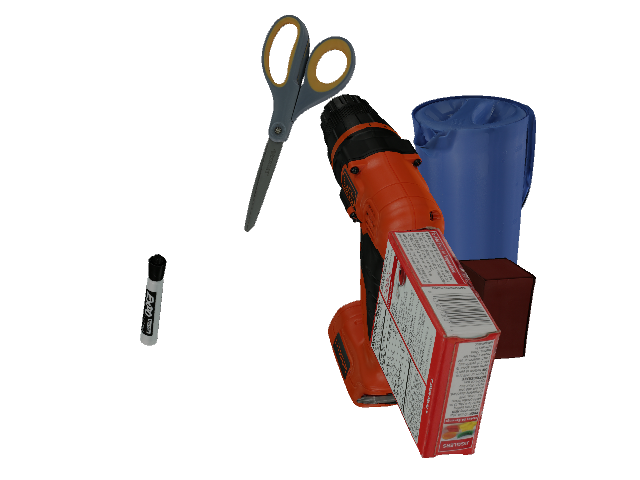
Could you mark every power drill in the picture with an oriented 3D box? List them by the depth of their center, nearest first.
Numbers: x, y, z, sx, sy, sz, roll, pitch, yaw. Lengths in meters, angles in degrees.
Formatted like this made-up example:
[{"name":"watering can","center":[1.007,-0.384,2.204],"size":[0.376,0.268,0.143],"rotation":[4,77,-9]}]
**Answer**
[{"name":"power drill","center":[0.035,0.008,0.753],"size":[0.057,0.188,0.184],"rotation":[-8,34,-9]}]

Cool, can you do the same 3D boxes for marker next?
[{"name":"marker","center":[-0.181,0.064,1.156],"size":[0.020,0.121,0.020],"rotation":[8,37,-6]}]

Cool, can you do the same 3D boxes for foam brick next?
[{"name":"foam brick","center":[0.151,0.060,0.945],"size":[0.051,0.078,0.053],"rotation":[-4,19,-21]}]

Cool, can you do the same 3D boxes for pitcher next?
[{"name":"pitcher","center":[0.186,-0.047,1.269],"size":[0.149,0.243,0.145],"rotation":[-1,24,5]}]

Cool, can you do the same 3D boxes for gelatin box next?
[{"name":"gelatin box","center":[0.053,0.047,0.512],"size":[0.030,0.073,0.089],"rotation":[-3,33,-14]}]

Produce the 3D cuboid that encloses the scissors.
[{"name":"scissors","center":[-0.018,-0.107,0.979],"size":[0.096,0.202,0.016],"rotation":[2,-3,10]}]
